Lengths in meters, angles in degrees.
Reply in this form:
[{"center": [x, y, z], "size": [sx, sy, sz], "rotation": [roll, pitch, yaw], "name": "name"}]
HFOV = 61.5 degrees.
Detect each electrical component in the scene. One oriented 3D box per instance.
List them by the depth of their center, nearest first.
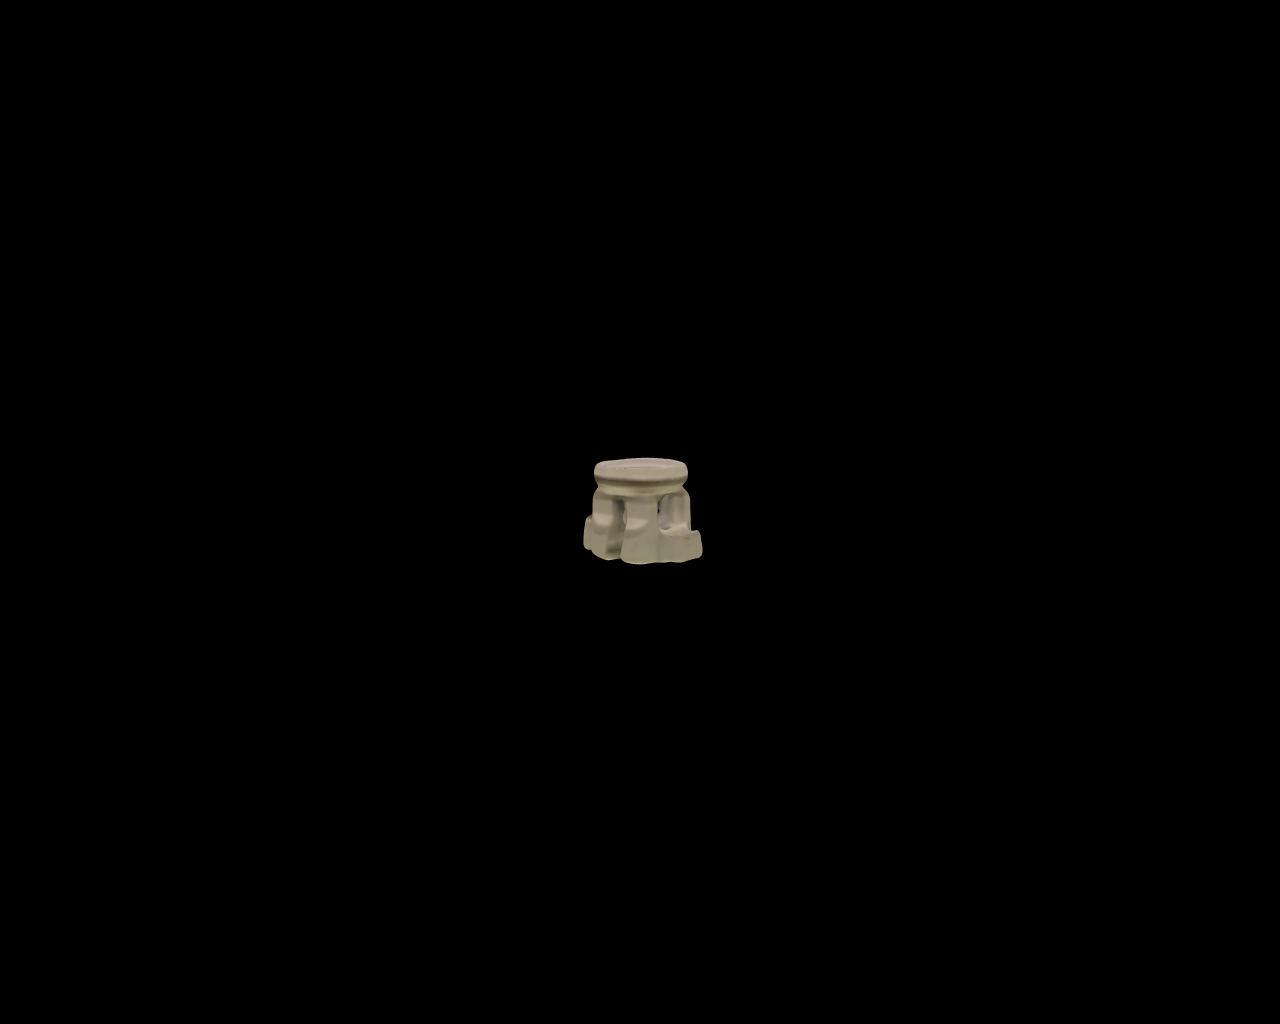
[{"center": [0.001, -0.003, 0.650], "size": [0.078, 0.057, 0.058], "rotation": [8, 13, 39], "name": "electrical component"}]
